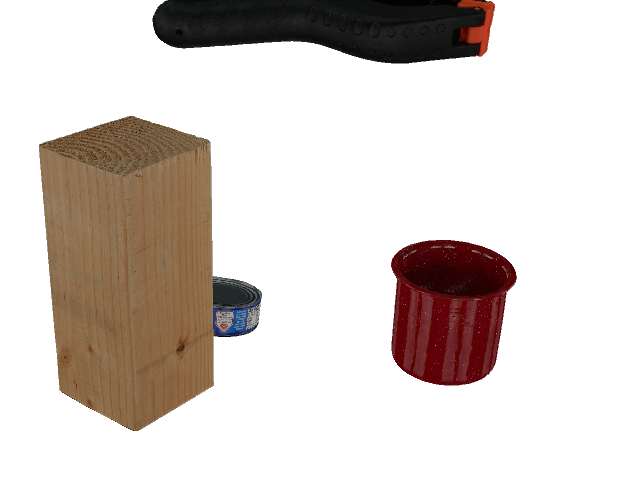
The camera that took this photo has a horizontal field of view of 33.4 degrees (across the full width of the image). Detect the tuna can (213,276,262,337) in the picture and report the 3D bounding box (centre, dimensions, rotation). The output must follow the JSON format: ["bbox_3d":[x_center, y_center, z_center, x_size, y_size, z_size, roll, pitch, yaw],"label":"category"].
[{"bbox_3d":[-0.102,0.065,1.054,0.086,0.034,0.086,7,16,-2],"label":"tuna can"}]

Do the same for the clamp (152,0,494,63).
[{"bbox_3d":[0.000,-0.120,0.558,0.172,0.039,0.120,14,43,17],"label":"clamp"}]

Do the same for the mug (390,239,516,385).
[{"bbox_3d":[0.091,0.051,0.819,0.093,0.081,0.117,-11,30,-26],"label":"mug"}]

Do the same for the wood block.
[{"bbox_3d":[-0.141,0.024,0.799,0.090,0.206,0.090,20,31,33],"label":"wood block"}]
